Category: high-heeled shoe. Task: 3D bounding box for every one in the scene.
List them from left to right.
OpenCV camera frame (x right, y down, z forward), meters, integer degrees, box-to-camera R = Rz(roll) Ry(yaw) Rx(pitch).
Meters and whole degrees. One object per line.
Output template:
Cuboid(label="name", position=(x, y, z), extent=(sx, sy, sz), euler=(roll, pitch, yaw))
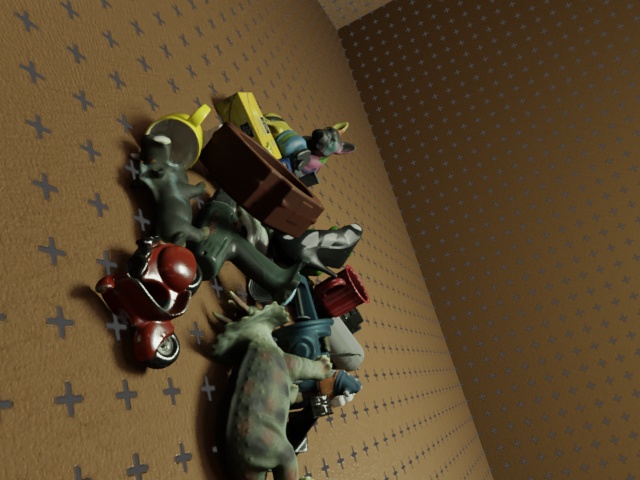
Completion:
Cuboid(label="high-heeled shoe", position=(-0.002, -0.003, 1.091), extent=(0.145, 0.086, 0.249), euler=(32, 28, 1))

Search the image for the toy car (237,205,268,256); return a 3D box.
Cuboid(label="toy car", position=(-0.144, -0.050, 1.060), extent=(0.073, 0.056, 0.202), euler=(40, 32, -58))

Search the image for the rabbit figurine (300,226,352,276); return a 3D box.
Cuboid(label="rabbit figurine", position=(-0.017, 0.028, 1.230), extent=(0.121, 0.159, 0.170), euler=(62, 0, 16))

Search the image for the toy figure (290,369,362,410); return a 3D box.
Cuboid(label="toy figure", position=(-0.003, 0.259, 0.938), extent=(0.064, 0.155, 0.057), euler=(-78, 145, -59))

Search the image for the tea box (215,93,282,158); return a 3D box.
Cuboid(label="tea box", position=(-0.161, -0.246, 1.229), extent=(0.169, 0.068, 0.098), euler=(64, 18, -10))

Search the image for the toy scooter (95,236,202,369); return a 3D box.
Cuboid(label="toy scooter", position=(-0.219, 0.060, 0.681), extent=(0.135, 0.075, 0.184), euler=(52, 28, -38))

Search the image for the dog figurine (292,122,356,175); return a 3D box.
Cuboid(label="dog figurine", position=(-0.007, -0.225, 1.414), extent=(0.191, 0.219, 0.108), euler=(25, 49, -64))

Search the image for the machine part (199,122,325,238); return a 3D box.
Cuboid(label="machine part", position=(-0.102, -0.101, 0.944), extent=(0.202, 0.087, 0.201), euler=(48, 10, 25))

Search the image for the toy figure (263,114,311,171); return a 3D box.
Cuboid(label="toy figure", position=(-0.091, -0.242, 1.322), extent=(0.180, 0.082, 0.089), euler=(40, 31, 26))

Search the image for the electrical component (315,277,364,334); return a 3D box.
Cuboid(label="electrical component", position=(0.051, 0.164, 1.311), extent=(0.134, 0.058, 0.115), euler=(61, -6, -16))

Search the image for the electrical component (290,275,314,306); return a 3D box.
Cuboid(label="electrical component", position=(-0.042, 0.104, 1.146), extent=(0.021, 0.063, 0.093), euler=(51, -18, 42))

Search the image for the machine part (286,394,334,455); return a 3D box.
Cuboid(label="machine part", position=(-0.024, 0.303, 0.887), extent=(0.039, 0.138, 0.084), euler=(21, 40, -16))

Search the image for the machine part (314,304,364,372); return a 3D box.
Cuboid(label="machine part", position=(0.033, 0.224, 1.219), extent=(0.243, 0.079, 0.079), euler=(57, 20, -34))

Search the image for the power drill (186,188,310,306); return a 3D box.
Cuboid(label="power drill", position=(-0.120, 0.010, 0.921), extent=(0.207, 0.086, 0.232), euler=(39, 31, -12))

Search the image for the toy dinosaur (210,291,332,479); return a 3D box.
Cuboid(label="toy dinosaur", position=(-0.092, 0.249, 0.773), extent=(0.192, 0.131, 0.405), euler=(34, 42, -32))

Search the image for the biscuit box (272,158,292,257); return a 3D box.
Cuboid(label="biscuit box", position=(-0.079, -0.069, 1.131), extent=(0.059, 0.063, 0.202), euler=(135, -56, -65))

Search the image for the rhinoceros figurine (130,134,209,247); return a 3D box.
Cuboid(label="rhinoceros figurine", position=(-0.233, -0.069, 0.808), extent=(0.112, 0.073, 0.190), euler=(16, 55, -55))

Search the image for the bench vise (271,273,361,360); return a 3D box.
Cuboid(label="bench vise", position=(-0.025, 0.168, 1.055), extent=(0.223, 0.129, 0.240), euler=(31, 44, -67))

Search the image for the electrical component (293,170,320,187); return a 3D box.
Cuboid(label="electrical component", position=(-0.056, -0.137, 1.325), extent=(0.074, 0.119, 0.048), euler=(63, 18, -7))
